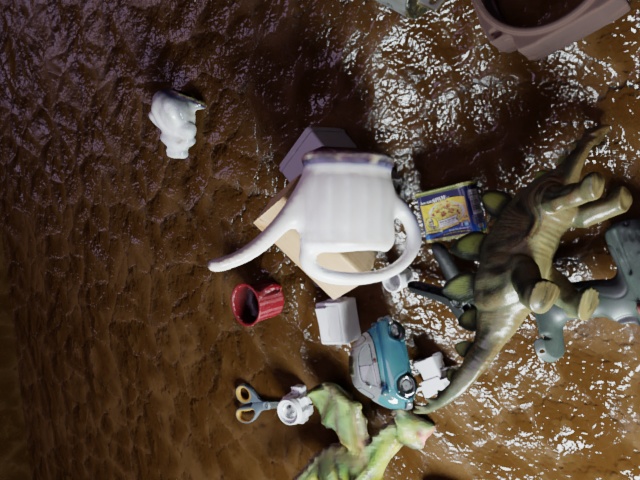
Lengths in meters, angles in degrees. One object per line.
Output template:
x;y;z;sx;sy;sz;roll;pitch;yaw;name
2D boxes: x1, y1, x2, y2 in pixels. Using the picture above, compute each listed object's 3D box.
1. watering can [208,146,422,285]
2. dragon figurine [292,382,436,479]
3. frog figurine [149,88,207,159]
0.002;-0.041;0.822;0.103;0.348;0.226;159;112;-73;watering can
0.033;0.398;0.992;0.407;0.122;0.245;-16;75;32;dragon figurine
-0.359;-0.282;1.253;0.138;0.123;0.158;26;100;15;frog figurine
